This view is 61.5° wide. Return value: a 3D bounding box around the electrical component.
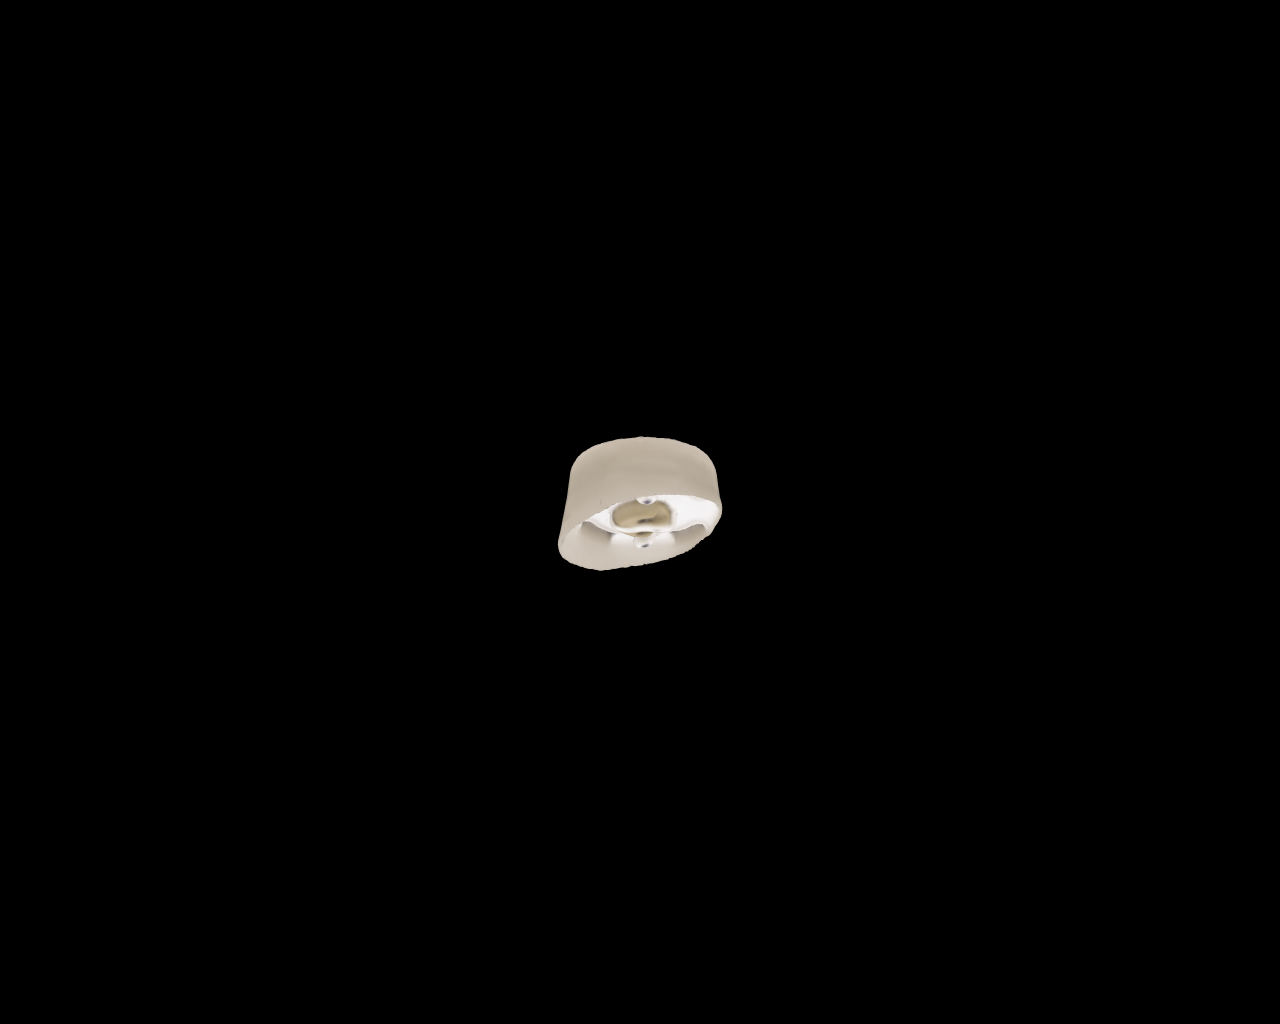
[{"bbox_3d":[0.001,-0.003,0.650,0.099,0.064,0.099,0,-27,0],"label":"electrical component"}]
